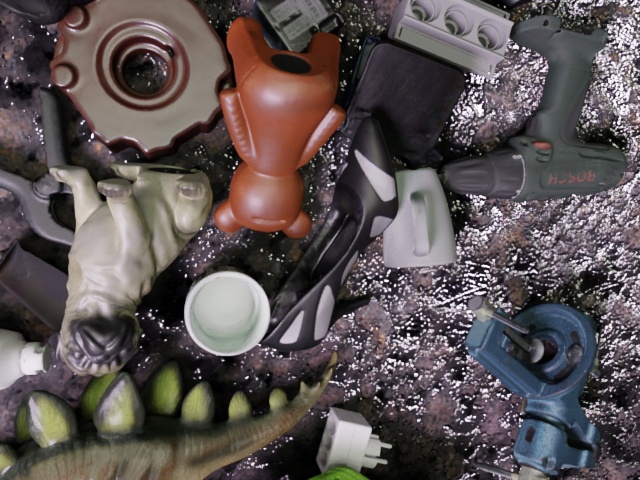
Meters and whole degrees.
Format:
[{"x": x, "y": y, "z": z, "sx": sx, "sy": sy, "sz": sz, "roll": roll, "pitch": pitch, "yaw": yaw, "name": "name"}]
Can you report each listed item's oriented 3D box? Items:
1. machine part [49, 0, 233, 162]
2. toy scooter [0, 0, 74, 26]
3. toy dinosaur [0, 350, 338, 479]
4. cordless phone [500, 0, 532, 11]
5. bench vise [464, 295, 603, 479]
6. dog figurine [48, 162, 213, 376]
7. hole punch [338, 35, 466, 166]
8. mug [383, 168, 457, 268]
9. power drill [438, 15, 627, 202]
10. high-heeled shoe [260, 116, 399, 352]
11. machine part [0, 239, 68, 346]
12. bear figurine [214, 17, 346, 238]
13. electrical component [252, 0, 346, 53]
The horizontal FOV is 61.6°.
[{"x": -0.178, "y": -0.172, "z": 0.551, "sx": 0.179, "sy": 0.056, "sz": 0.179, "roll": 0, "pitch": 92, "yaw": -13, "name": "machine part"}, {"x": -0.292, "y": -0.275, "z": 0.502, "sx": 0.184, "sy": 0.075, "sz": 0.135, "roll": 10, "pitch": 75, "yaw": 19, "name": "toy scooter"}, {"x": -0.196, "y": 0.226, "z": 0.537, "sx": 0.471, "sy": 0.105, "sz": 0.198, "roll": -10, "pitch": 90, "yaw": -16, "name": "toy dinosaur"}, {"x": 0.157, "y": -0.307, "z": 0.567, "sx": 0.184, "sy": 0.147, "sz": 0.088, "roll": -1, "pitch": 100, "yaw": -14, "name": "cordless phone"}, {"x": 0.231, "y": 0.151, "z": 0.600, "sx": 0.240, "sy": 0.129, "sz": 0.223, "roll": 40, "pitch": 76, "yaw": -28, "name": "bench vise"}, {"x": -0.178, "y": 0.024, "z": 0.534, "sx": 0.172, "sy": 0.121, "sz": 0.190, "roll": -10, "pitch": 112, "yaw": -43, "name": "dog figurine"}, {"x": 0.084, "y": -0.158, "z": 0.599, "sx": 0.142, "sy": 0.092, "sz": 0.115, "roll": 17, "pitch": 118, "yaw": -14, "name": "hole punch"}, {"x": 0.104, "y": -0.025, "z": 0.588, "sx": 0.081, "sy": 0.109, "sz": 0.107, "roll": -6, "pitch": 89, "yaw": 14, "name": "mug"}, {"x": 0.255, "y": -0.146, "z": 0.628, "sx": 0.232, "sy": 0.086, "sz": 0.207, "roll": 5, "pitch": 87, "yaw": -13, "name": "power drill"}, {"x": -0.001, "y": -0.002, "z": 0.563, "sx": 0.145, "sy": 0.086, "sz": 0.248, "roll": -10, "pitch": 112, "yaw": -29, "name": "high-heeled shoe"}, {"x": -0.271, "y": 0.060, "z": 0.548, "sx": 0.084, "sy": 0.039, "sz": 0.139, "roll": -46, "pitch": 101, "yaw": -2, "name": "machine part"}, {"x": -0.045, "y": -0.102, "z": 0.551, "sx": 0.120, "sy": 0.195, "sz": 0.132, "roll": 3, "pitch": 46, "yaw": -12, "name": "bear figurine"}, {"x": -0.041, "y": -0.228, "z": 0.582, "sx": 0.119, "sy": 0.048, "sz": 0.074, "roll": -34, "pitch": 97, "yaw": -10, "name": "electrical component"}]
